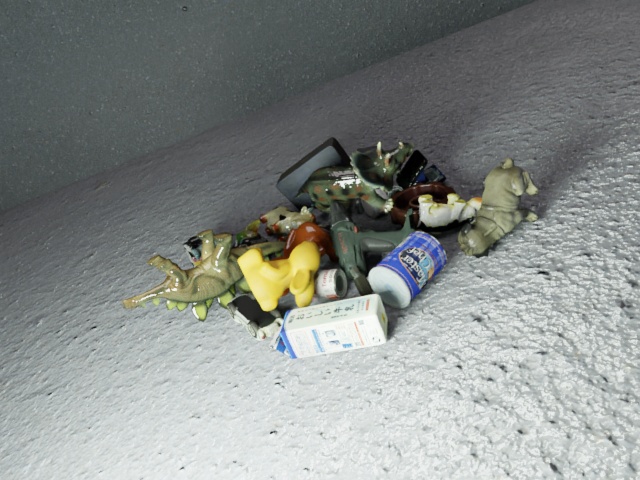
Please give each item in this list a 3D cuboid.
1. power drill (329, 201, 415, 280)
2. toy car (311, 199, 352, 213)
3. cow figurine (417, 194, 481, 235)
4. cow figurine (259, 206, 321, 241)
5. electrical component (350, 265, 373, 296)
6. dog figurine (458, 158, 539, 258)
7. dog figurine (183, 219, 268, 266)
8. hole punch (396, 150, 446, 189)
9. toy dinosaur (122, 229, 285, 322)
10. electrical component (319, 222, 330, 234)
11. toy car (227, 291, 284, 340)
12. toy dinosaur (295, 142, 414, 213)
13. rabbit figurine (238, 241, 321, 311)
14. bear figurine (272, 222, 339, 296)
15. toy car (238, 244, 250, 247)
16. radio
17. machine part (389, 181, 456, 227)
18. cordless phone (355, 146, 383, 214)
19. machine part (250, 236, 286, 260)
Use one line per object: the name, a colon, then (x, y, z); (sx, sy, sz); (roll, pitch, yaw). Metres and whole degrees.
power drill: (0.127, -0.020, 1.283); (0.207, 0.085, 0.232); (-6, 52, 5)
toy car: (0.050, -0.133, 1.564); (0.109, 0.161, 0.103); (-5, 46, -35)
cow figurine: (0.317, -0.057, 1.282); (0.167, 0.098, 0.068); (0, 23, 1)
cow figurine: (-0.083, -0.049, 1.558); (0.127, 0.085, 0.195); (-36, 28, -15)
electrical component: (0.093, 0.101, 1.165); (0.021, 0.094, 0.063); (-27, -10, -7)
dog figurine: (0.372, -0.070, 1.168); (0.190, 0.172, 0.121); (-29, 16, -30)
dog figurine: (-0.263, 0.017, 1.544); (0.219, 0.108, 0.192); (-27, 24, -20)
hole punch: (0.286, -0.178, 1.532); (0.115, 0.092, 0.142); (-54, 24, 20)
toy dinosaur: (-0.245, 0.074, 1.311); (0.471, 0.198, 0.105); (-25, 27, -21)
electrical component: (-0.002, -0.005, 1.451); (0.102, 0.045, 0.078); (-29, 26, -15)
toy car: (-0.148, 0.172, 1.222); (0.073, 0.056, 0.202); (-27, 28, -25)
toy dinosaur: (0.052, -0.147, 1.382); (0.405, 0.192, 0.131); (-8, 65, 31)
rabbit figurine: (-0.072, 0.068, 1.173); (0.173, 0.121, 0.162); (-29, 52, -7)
bear figurine: (-0.051, 0.056, 1.328); (0.120, 0.131, 0.196); (27, 78, 35)
toy car: (-0.252, 0.081, 1.427); (0.202, 0.089, 0.053); (-30, 31, -13)
radio: (-0.010, -0.196, 1.656); (0.230, 0.131, 0.073); (-32, 21, 27)
machine part: (0.267, -0.089, 1.399); (0.179, 0.056, 0.179); (-16, 28, 9)
cordless phone: (0.128, -0.175, 1.564); (0.089, 0.146, 0.184); (7, 42, 23)
machine part: (-0.116, 0.028, 1.429); (0.139, 0.084, 0.039); (-5, -1, -21)
